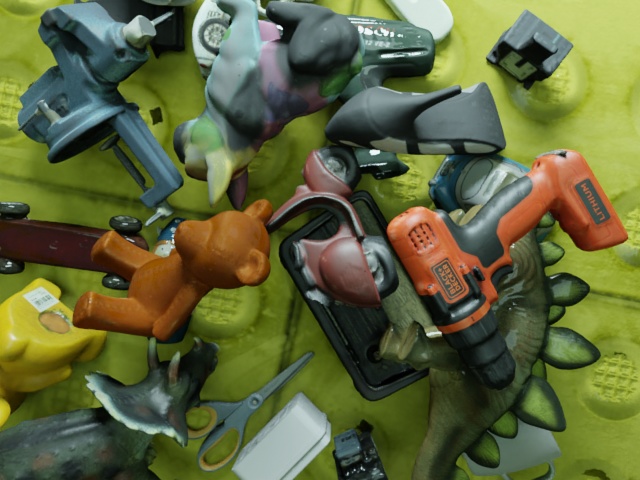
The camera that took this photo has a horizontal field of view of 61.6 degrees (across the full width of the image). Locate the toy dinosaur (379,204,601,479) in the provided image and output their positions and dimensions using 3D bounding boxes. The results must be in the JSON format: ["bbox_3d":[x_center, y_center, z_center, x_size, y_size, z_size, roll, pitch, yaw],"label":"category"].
[{"bbox_3d":[0.170,0.130,0.570,0.198,0.105,0.471,26,96,-4],"label":"toy dinosaur"}]

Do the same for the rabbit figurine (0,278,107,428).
[{"bbox_3d":[-0.358,0.156,0.630,0.122,0.162,0.173,41,108,-12],"label":"rabbit figurine"}]

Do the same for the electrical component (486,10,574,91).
[{"bbox_3d":[0.249,-0.226,0.630,0.075,0.119,0.047,36,90,2],"label":"electrical component"}]

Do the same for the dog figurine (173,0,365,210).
[{"bbox_3d":[-0.061,-0.134,0.582,0.192,0.108,0.219,13,96,11],"label":"dog figurine"}]

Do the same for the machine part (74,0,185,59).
[{"bbox_3d":[-0.237,-0.273,0.671,0.139,0.039,0.084,2,95,-1],"label":"machine part"}]

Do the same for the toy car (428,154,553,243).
[{"bbox_3d":[0.216,-0.051,0.639,0.162,0.103,0.109,33,89,-2],"label":"toy car"}]

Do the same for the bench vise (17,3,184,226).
[{"bbox_3d":[-0.231,-0.135,0.617,0.224,0.129,0.240,-29,104,18],"label":"bench vise"}]

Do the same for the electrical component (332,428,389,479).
[{"bbox_3d":[0.057,0.295,0.633,0.058,0.115,0.134,-21,90,-4],"label":"electrical component"}]

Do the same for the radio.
[{"bbox_3d":[0.053,0.067,0.652,0.131,0.073,0.229,-30,89,0],"label":"radio"}]

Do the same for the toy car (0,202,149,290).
[{"bbox_3d":[-0.314,0.006,0.664,0.202,0.053,0.089,8,101,-3],"label":"toy car"}]

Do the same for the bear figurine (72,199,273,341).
[{"bbox_3d":[-0.142,0.025,0.542,0.132,0.120,0.196,27,135,-31],"label":"bear figurine"}]

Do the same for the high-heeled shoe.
[{"bbox_3d":[0.119,-0.122,0.607,0.145,0.248,0.086,-16,80,30],"label":"high-heeled shoe"}]

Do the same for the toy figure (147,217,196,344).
[{"bbox_3d":[-0.183,0.048,0.663,0.064,0.058,0.154,6,88,-25],"label":"toy figure"}]

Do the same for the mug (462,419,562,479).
[{"bbox_3d":[0.228,0.250,0.656,0.107,0.081,0.109,-25,96,11],"label":"mug"}]

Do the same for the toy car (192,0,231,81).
[{"bbox_3d":[-0.115,-0.293,0.652,0.056,0.073,0.201,15,90,-4],"label":"toy car"}]

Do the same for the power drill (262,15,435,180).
[{"bbox_3d":[0.026,-0.171,0.657,0.232,0.086,0.207,-4,83,0],"label":"power drill"}]

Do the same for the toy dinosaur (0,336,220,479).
[{"bbox_3d":[-0.291,0.241,0.590,0.405,0.131,0.191,-21,127,-7],"label":"toy dinosaur"}]

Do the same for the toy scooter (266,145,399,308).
[{"bbox_3d":[-0.001,-0.002,0.580,0.135,0.075,0.183,-20,88,2],"label":"toy scooter"}]
